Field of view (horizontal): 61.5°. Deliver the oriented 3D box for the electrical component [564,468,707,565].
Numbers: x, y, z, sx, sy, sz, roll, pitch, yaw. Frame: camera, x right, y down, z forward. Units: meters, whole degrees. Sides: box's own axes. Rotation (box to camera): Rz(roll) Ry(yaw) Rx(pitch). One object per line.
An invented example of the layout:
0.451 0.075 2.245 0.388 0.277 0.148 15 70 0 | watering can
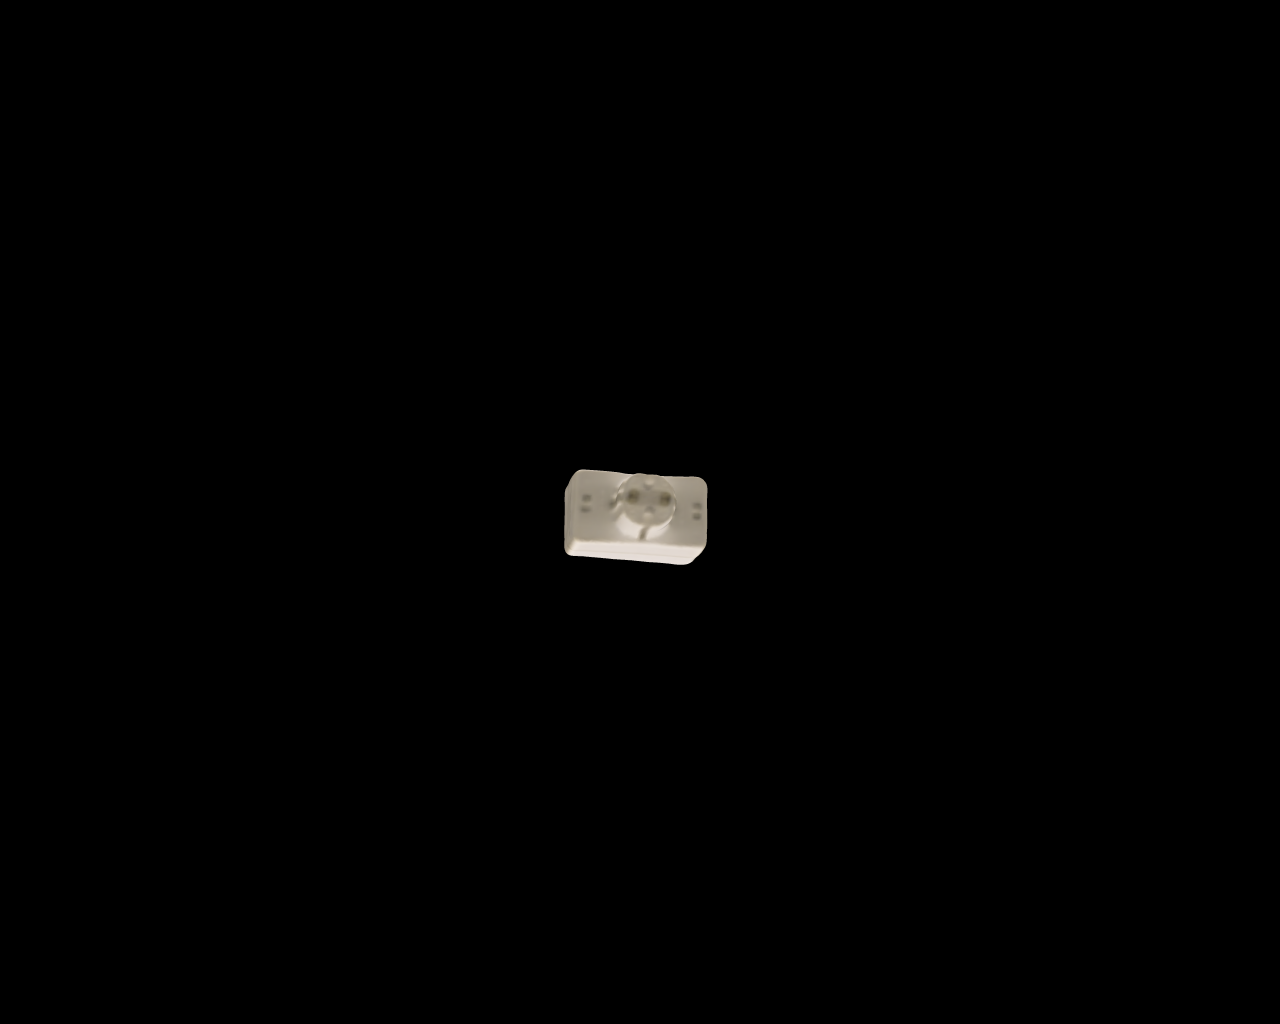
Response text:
0.001 -0.003 0.650 0.083 0.047 0.075 4 -19 -12 | electrical component
